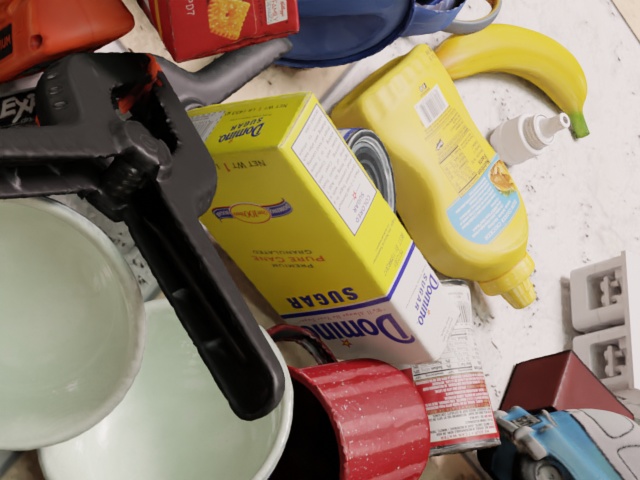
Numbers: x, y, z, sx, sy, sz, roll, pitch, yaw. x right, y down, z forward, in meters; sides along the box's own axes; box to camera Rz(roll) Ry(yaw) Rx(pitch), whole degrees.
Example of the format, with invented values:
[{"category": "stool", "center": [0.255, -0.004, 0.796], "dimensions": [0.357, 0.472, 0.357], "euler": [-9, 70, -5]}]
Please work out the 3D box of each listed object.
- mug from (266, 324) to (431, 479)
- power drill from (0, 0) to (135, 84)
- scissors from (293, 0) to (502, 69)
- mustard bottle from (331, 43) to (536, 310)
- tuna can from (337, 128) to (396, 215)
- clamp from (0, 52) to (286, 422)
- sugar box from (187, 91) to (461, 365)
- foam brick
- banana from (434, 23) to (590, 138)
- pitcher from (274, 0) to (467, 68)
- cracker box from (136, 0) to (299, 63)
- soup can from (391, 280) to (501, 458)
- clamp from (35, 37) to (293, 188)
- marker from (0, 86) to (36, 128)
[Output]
[{"category": "mug", "center": [0.001, 0.099, 0.585], "dimensions": [0.081, 0.093, 0.117], "euler": [-3, 58, -47]}, {"category": "power drill", "center": [-0.148, -0.175, 0.496], "dimensions": [0.057, 0.185, 0.187], "euler": [-22, 98, -27]}, {"category": "scissors", "center": [0.045, -0.173, 0.767], "dimensions": [0.201, 0.016, 0.096], "euler": [-15, 65, -31]}, {"category": "mustard bottle", "center": [0.091, -0.033, 0.729], "dimensions": [0.191, 0.058, 0.096], "euler": [55, 47, -11]}, {"category": "tuna can", "center": [0.016, -0.026, 0.653], "dimensions": [0.086, 0.034, 0.086], "euler": [5, 84, -63]}, {"category": "clamp", "center": [-0.077, -0.021, 0.456], "dimensions": [0.164, 0.036, 0.210], "euler": [41, 20, -18]}, {"category": "sugar box", "center": [-0.004, 0.001, 0.577], "dimensions": [0.176, 0.094, 0.048], "euler": [55, 50, -34]}, {"category": "foam brick", "center": [0.172, 0.124, 0.748], "dimensions": [0.078, 0.053, 0.051], "euler": [44, 50, -20]}, {"category": "banana", "center": [0.156, -0.136, 0.840], "dimensions": [0.197, 0.037, 0.069], "euler": [12, 66, -38]}, {"category": "pitcher", "center": [0.008, -0.239, 0.684], "dimensions": [0.149, 0.145, 0.243], "euler": [45, 43, -50]}, {"category": "cracker box", "center": [-0.086, -0.209, 0.504], "dimensions": [0.072, 0.164, 0.214], "euler": [-19, 45, -16]}, {"category": "soup can", "center": [0.069, 0.081, 0.660], "dimensions": [0.068, 0.069, 0.102], "euler": [3, 72, -41]}, {"category": "clamp", "center": [-0.073, -0.053, 0.596], "dimensions": [0.171, 0.039, 0.120], "euler": [-15, 94, -41]}, {"category": "marker", "center": [-0.156, -0.068, 0.549], "dimensions": [0.120, 0.020, 0.020], "euler": [-22, 90, -44]}]
